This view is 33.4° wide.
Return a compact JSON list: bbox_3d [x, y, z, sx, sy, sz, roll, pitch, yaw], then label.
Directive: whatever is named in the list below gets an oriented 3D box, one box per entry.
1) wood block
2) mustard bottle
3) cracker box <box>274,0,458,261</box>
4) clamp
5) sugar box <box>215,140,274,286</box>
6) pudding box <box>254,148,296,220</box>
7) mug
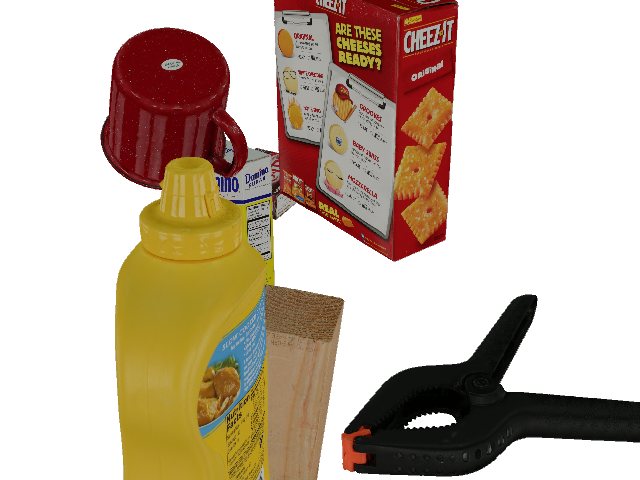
[{"bbox_3d":[-0.041,0.154,0.972,0.090,0.206,0.090,10,23,4],"label":"wood block"},{"bbox_3d":[-0.053,0.057,0.455,0.058,0.192,0.096,9,26,16],"label":"mustard bottle"},{"bbox_3d":[0.036,-0.113,0.904,0.072,0.214,0.164,-21,36,-32],"label":"cracker box"},{"bbox_3d":[0.106,0.102,0.713,0.209,0.036,0.165,-13,31,-15],"label":"clamp"},{"bbox_3d":[-0.092,-0.013,1.127,0.048,0.176,0.093,-21,29,-36],"label":"sugar box"},{"bbox_3d":[-0.067,-0.072,1.326,0.090,0.039,0.113,13,34,23],"label":"pudding box"},{"bbox_3d":[-0.100,-0.089,0.760,0.093,0.117,0.082,-43,-16,-33],"label":"mug"}]
